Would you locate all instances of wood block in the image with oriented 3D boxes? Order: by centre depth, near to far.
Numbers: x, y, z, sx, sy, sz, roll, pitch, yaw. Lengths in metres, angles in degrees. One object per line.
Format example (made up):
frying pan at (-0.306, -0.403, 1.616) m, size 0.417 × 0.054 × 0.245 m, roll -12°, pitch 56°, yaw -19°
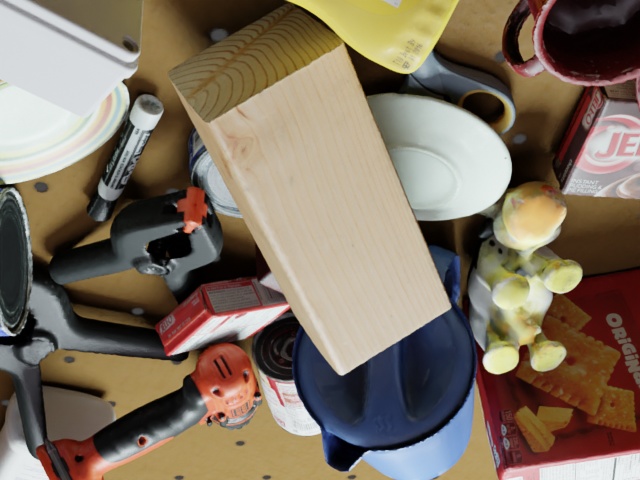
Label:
wood block at (-0.003, -0.028, 0.671) m, size 0.090 × 0.090 × 0.206 m, roll -31°, pitch 125°, yaw -6°

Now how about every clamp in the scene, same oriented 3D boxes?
clamp at (-0.113, 0.011, 0.781) m, size 0.120 × 0.039 × 0.172 m, roll 12°, pitch 156°, yaw -34°
clamp at (-0.215, 0.075, 0.849) m, size 0.164 × 0.036 × 0.210 m, roll -32°, pitch 125°, yaw 1°

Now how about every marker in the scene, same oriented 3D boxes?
marker at (-0.136, -0.053, 0.734) m, size 0.020 × 0.020 × 0.121 m, roll 13°, pitch 138°, yaw -23°

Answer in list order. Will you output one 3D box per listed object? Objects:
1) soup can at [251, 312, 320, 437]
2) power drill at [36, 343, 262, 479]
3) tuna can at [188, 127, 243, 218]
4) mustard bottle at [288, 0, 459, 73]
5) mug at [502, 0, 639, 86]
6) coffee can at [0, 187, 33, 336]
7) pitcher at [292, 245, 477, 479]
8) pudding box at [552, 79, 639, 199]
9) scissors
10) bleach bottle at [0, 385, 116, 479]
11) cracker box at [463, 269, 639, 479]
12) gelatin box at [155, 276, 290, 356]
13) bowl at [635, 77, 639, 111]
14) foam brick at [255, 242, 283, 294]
soup can at (-0.017, 0.118, 0.923) m, size 0.068 × 0.068 × 0.102 m, roll -9°, pitch 141°, yaw 3°
power drill at (-0.136, 0.161, 0.901) m, size 0.187 × 0.057 × 0.184 m, roll -30°, pitch 162°, yaw -12°
tuna can at (-0.048, -0.054, 0.734) m, size 0.086 × 0.034 × 0.086 m, roll -4°, pitch 140°, yaw -3°
mustard bottle at (-0.015, -0.169, 0.551) m, size 0.191 × 0.058 × 0.096 m, roll 25°, pitch 109°, yaw -7°
mug at (0.151, -0.142, 0.614) m, size 0.093 × 0.081 × 0.117 m, roll 23°, pitch 133°, yaw -31°
coffee can at (-0.278, 0.016, 0.726) m, size 0.140 × 0.103 × 0.103 m, roll -1°, pitch 141°, yaw -2°
pitcher at (0.070, 0.116, 0.867) m, size 0.149 × 0.145 × 0.242 m, roll -22°, pitch 157°, yaw 2°
pudding box at (0.231, -0.071, 0.747) m, size 0.113 × 0.039 × 0.090 m, roll 2°, pitch 139°, yaw -11°
scissors at (0.081, -0.120, 0.683) m, size 0.096 × 0.016 × 0.202 m, roll -5°, pitch 142°, yaw 1°
bleach bottle at (-0.282, 0.230, 1.029) m, size 0.102 × 0.068 × 0.251 m, roll 15°, pitch 139°, yaw -24°
cracker box at (0.237, 0.112, 0.876) m, size 0.214 × 0.164 × 0.072 m, roll -11°, pitch 143°, yaw 5°
gelatin box at (-0.074, 0.057, 0.839) m, size 0.089 × 0.030 × 0.073 m, roll -7°, pitch 157°, yaw -42°
bowl at (0.284, -0.105, 0.666) m, size 0.162 × 0.055 × 0.162 m, roll -3°, pitch 122°, yaw -5°
foam brick at (-0.005, 0.001, 0.793) m, size 0.051 × 0.053 × 0.078 m, roll 24°, pitch 133°, yaw -32°
